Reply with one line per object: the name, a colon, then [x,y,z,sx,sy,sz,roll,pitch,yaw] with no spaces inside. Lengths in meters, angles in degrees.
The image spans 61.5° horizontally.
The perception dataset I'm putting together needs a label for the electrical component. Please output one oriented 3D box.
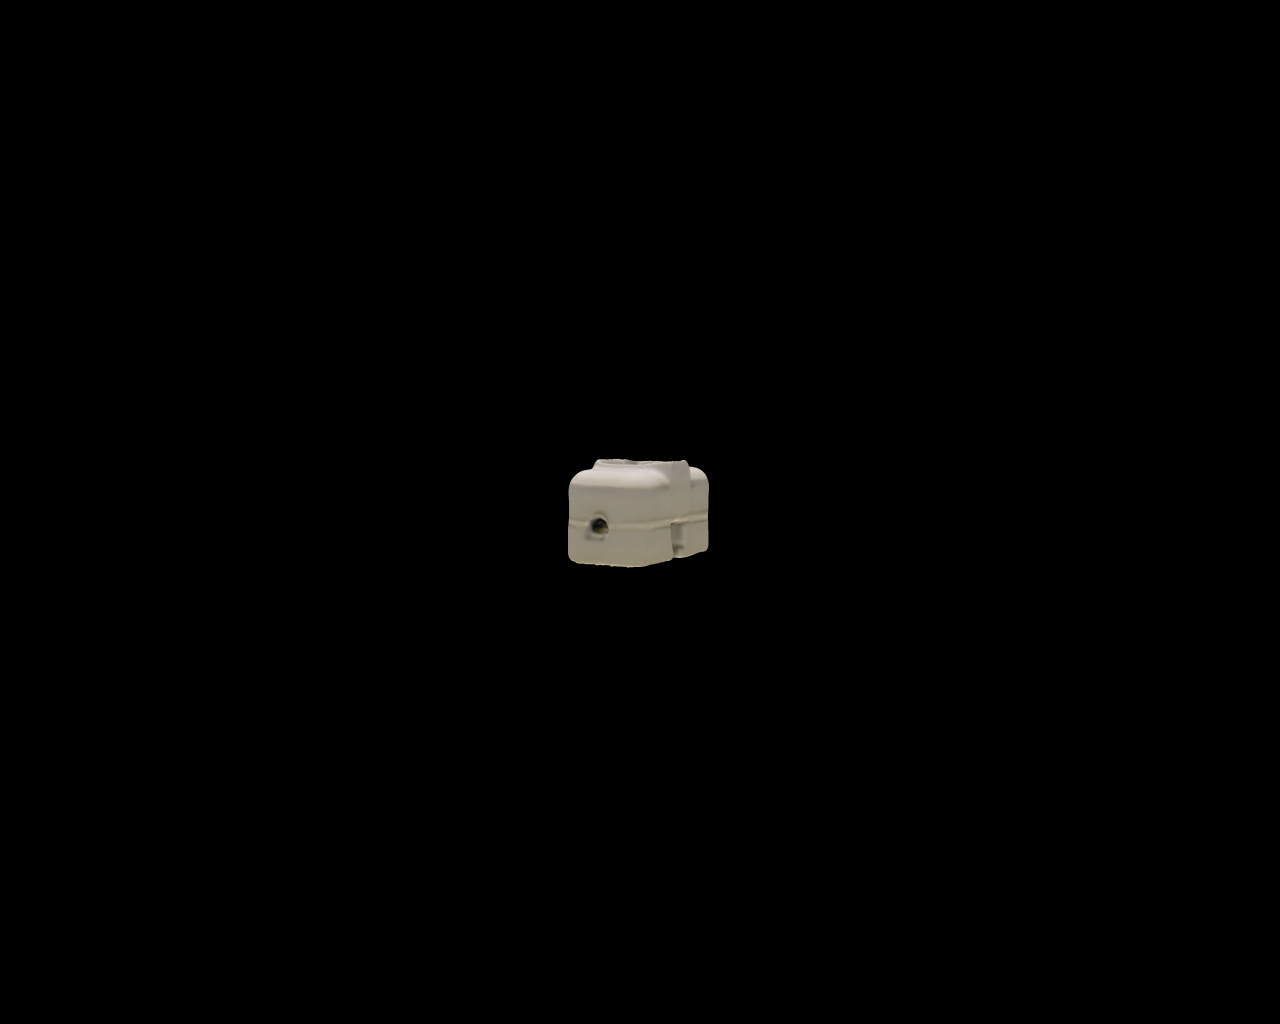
electrical component: [0.001,-0.003,0.650,0.054,0.059,0.095,3,6,32]
